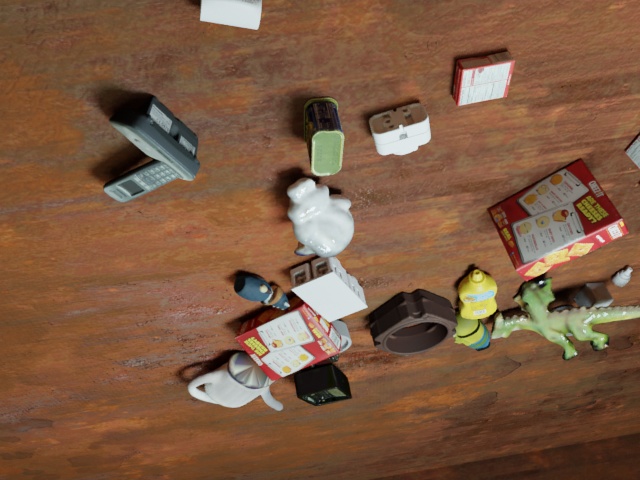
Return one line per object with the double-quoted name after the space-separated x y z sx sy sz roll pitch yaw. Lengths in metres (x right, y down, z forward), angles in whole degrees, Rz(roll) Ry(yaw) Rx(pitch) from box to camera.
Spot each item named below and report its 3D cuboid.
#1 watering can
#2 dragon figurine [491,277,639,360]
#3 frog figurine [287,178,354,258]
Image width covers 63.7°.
-0.205 0.423 1.496 0.345 0.106 0.220 21 130 -33 "watering can"
0.644 0.190 1.377 0.241 0.125 0.404 40 129 -17 "dragon figurine"
0.003 -0.049 0.975 0.139 0.124 0.155 -31 138 -28 "frog figurine"
